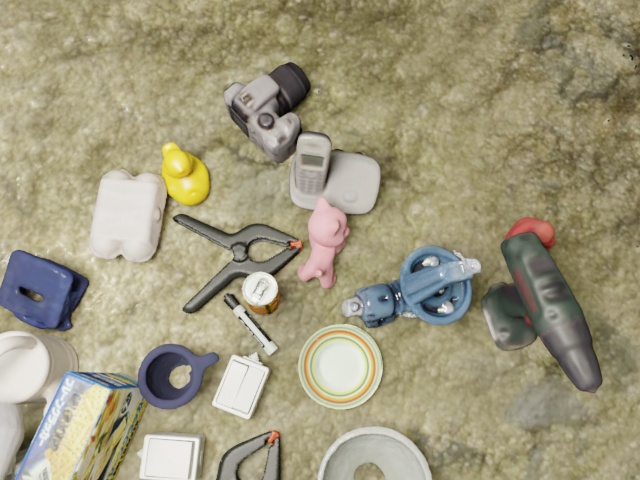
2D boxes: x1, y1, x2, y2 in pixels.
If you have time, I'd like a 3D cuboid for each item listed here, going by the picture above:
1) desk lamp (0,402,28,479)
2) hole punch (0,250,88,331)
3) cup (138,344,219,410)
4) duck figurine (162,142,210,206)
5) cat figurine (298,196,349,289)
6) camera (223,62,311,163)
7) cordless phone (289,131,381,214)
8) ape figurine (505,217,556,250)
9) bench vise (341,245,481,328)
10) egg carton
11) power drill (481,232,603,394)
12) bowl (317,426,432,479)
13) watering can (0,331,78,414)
[{"bbox_3d":[-0.419,0.318,0.752,0.118,0.213,0.203,-20,78,-7],"label":"desk lamp"},{"bbox_3d":[-0.426,0.079,0.872,0.108,0.091,0.101,23,76,3],"label":"hole punch"},{"bbox_3d":[-0.202,0.197,0.853,0.118,0.095,0.091,-23,79,-8],"label":"cup"},{"bbox_3d":[-0.224,-0.111,0.931,0.077,0.086,0.104,-27,79,-9],"label":"duck figurine"},{"bbox_3d":[0.008,0.003,0.899,0.067,0.118,0.128,13,76,1],"label":"cat figurine"},{"bbox_3d":[-0.072,-0.229,0.959,0.137,0.101,0.143,-42,82,-11],"label":"camera"},{"bbox_3d":[0.025,-0.109,0.892,0.147,0.185,0.094,4,76,-2],"label":"cordless phone"},{"bbox_3d":[0.348,-0.005,0.931,0.078,0.092,0.076,14,76,1],"label":"ape figurine"},{"bbox_3d":[0.144,0.082,0.834,0.207,0.220,0.121,-32,80,-9],"label":"bench vise"},{"bbox_3d":[-0.305,-0.039,0.918,0.107,0.069,0.150,5,76,-2],"label":"egg carton"},{"bbox_3d":[0.315,0.109,0.842,0.075,0.208,0.229,-17,78,-6],"label":"power drill"},{"bbox_3d":[0.077,0.358,0.839,0.167,0.075,0.167,1,76,-3],"label":"bowl"},{"bbox_3d":[-0.413,0.180,0.795,0.173,0.194,0.101,17,76,2],"label":"watering can"}]
